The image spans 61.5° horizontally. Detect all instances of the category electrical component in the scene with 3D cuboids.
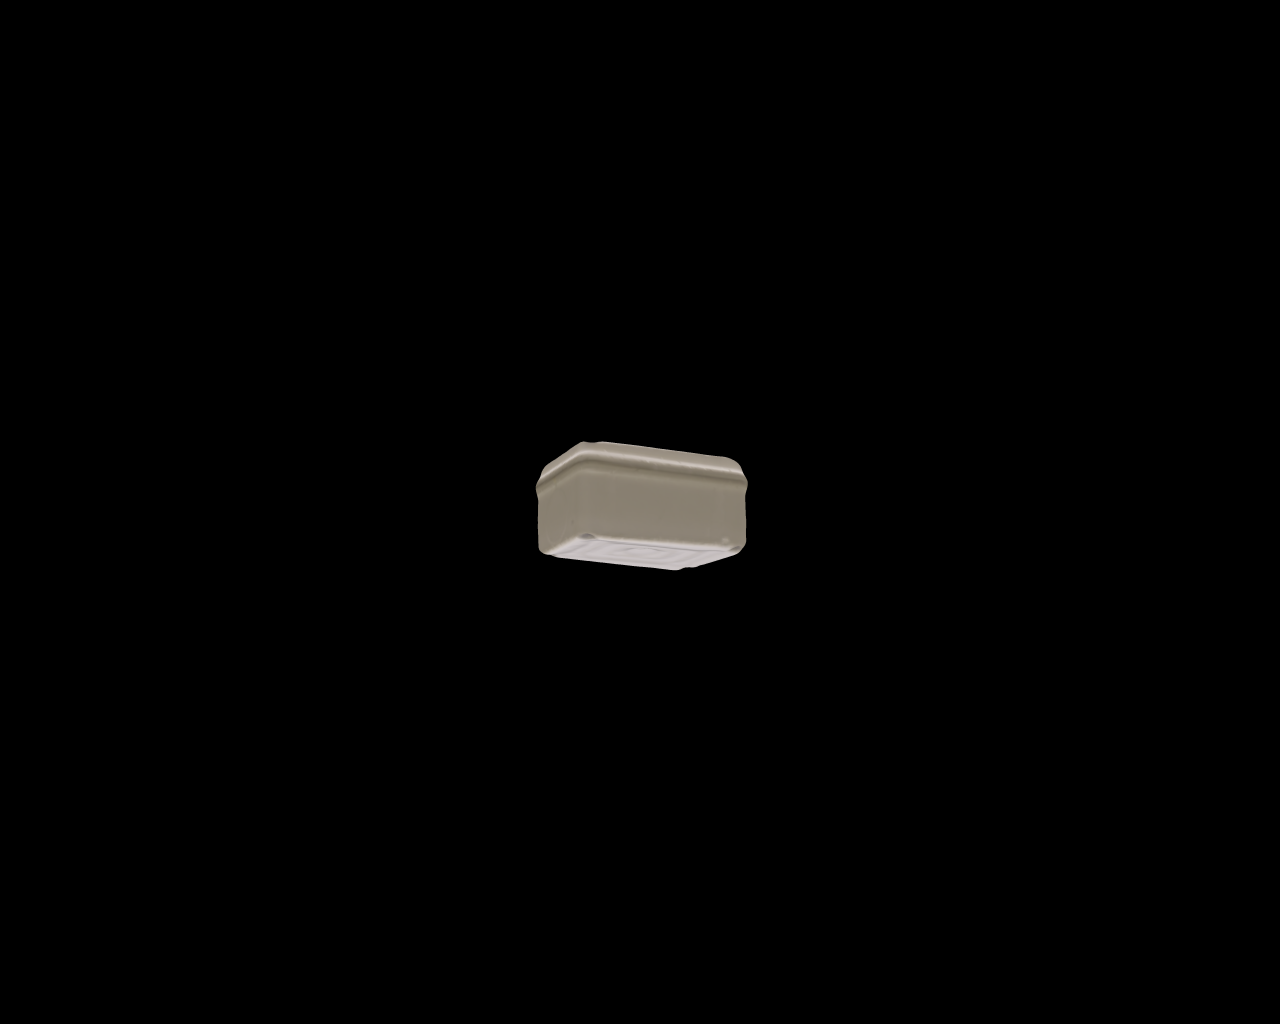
[{"bbox_3d":[0.001,-0.003,0.650,0.113,0.057,0.078,7,-15,-26],"label":"electrical component"}]
